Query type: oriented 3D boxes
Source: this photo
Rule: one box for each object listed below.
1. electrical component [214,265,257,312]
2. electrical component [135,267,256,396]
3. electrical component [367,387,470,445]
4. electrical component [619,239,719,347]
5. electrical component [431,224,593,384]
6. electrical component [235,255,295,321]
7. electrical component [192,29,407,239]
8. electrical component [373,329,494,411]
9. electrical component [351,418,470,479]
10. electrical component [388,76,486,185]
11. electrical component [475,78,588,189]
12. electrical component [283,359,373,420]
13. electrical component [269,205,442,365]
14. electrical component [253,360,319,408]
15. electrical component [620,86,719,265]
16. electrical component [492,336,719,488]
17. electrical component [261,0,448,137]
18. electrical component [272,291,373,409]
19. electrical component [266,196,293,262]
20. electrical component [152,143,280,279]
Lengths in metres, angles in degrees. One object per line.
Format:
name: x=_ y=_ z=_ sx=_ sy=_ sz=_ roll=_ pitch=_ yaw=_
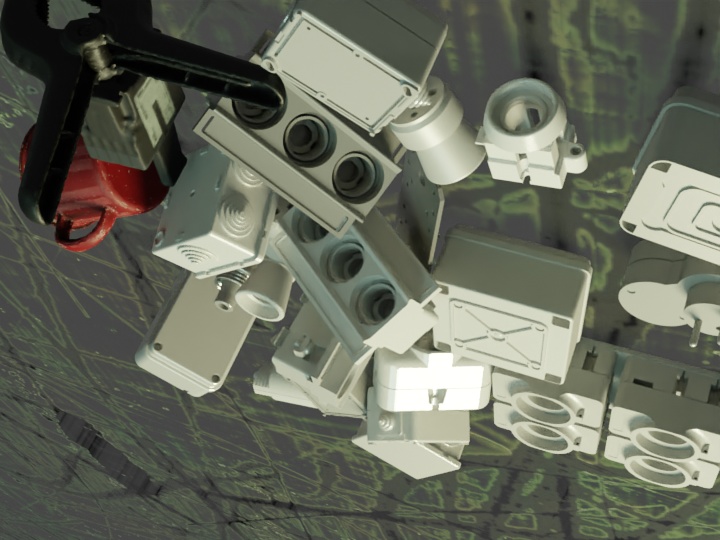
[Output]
electrical component: x=-0.106 y=0.006 z=0.931 sx=0.048 sy=0.062 sz=0.048 roll=18 pitch=152 yaw=10
electrical component: x=-0.145 y=0.050 z=0.984 sx=0.078 sy=0.113 sz=0.057 roll=31 pitch=154 yaw=-14
electrical component: x=0.050 y=0.132 z=1.001 sx=0.062 sy=0.061 sz=0.096 roll=-9 pitch=167 yaw=43
electrical component: x=0.227 y=0.017 z=0.682 sx=0.138 sy=0.073 sz=0.052 roll=-9 pitch=138 yaw=46
electrical component: x=0.112 y=0.027 z=0.807 sx=0.109 sy=0.056 sz=0.108 roll=16 pitch=151 yaw=15
electrical component: x=-0.071 y=0.004 z=0.898 sx=0.044 sy=0.065 sz=0.044 roll=18 pitch=151 yaw=10
electrical component: x=-0.040 y=-0.089 z=0.706 sx=0.121 sy=0.078 sz=0.063 roll=36 pitch=-179 yaw=-22
electrical component: x=0.060 y=0.077 z=0.888 sx=0.095 sy=0.053 sz=0.059 roll=-1 pitch=122 yaw=-6
electrical component: x=0.053 y=0.168 z=1.105 sx=0.100 sy=0.048 sz=0.100 roll=32 pitch=151 yaw=-15
electrical component: x=0.048 y=-0.087 z=0.670 sx=0.045 sy=0.045 sz=0.055 roll=-2 pitch=143 yaw=39
electrical component: x=0.100 y=-0.081 z=0.641 sx=0.066 sy=0.048 sz=0.055 roll=11 pitch=157 yaw=23
electrical component: x=-0.023 y=0.092 z=1.016 sx=0.062 sy=0.061 sz=0.096 roll=0 pitch=145 yaw=35
electrical component: x=0.000 y=0.000 z=0.774 sx=0.121 sy=0.079 sz=0.063 roll=53 pitch=-169 yaw=29
electrical component: x=-0.074 y=0.115 z=1.117 sx=0.081 sy=0.043 sz=0.043 roll=7 pitch=148 yaw=29
electrical component: x=0.212 y=-0.046 z=0.601 sx=0.113 sy=0.057 sz=0.078 roll=20 pitch=152 yaw=7
electrical component: x=0.205 y=0.114 z=0.882 sx=0.186 sy=0.060 sz=0.105 roll=15 pitch=151 yaw=17
electrical component: x=0.004 y=-0.128 z=0.615 sx=0.096 sy=0.061 sz=0.062 roll=31 pitch=151 yaw=-13
electrical component: x=-0.014 y=0.038 z=0.844 sx=0.063 sy=0.121 sz=0.078 roll=26 pitch=162 yaw=12
electrical component: x=-0.057 y=-0.038 z=0.836 sx=0.045 sy=0.045 sz=0.055 roll=20 pitch=152 yaw=7
electrical component: x=-0.106 y=-0.048 z=0.801 sx=0.048 sy=0.099 sz=0.100 roll=27 pitch=155 yaw=-34
